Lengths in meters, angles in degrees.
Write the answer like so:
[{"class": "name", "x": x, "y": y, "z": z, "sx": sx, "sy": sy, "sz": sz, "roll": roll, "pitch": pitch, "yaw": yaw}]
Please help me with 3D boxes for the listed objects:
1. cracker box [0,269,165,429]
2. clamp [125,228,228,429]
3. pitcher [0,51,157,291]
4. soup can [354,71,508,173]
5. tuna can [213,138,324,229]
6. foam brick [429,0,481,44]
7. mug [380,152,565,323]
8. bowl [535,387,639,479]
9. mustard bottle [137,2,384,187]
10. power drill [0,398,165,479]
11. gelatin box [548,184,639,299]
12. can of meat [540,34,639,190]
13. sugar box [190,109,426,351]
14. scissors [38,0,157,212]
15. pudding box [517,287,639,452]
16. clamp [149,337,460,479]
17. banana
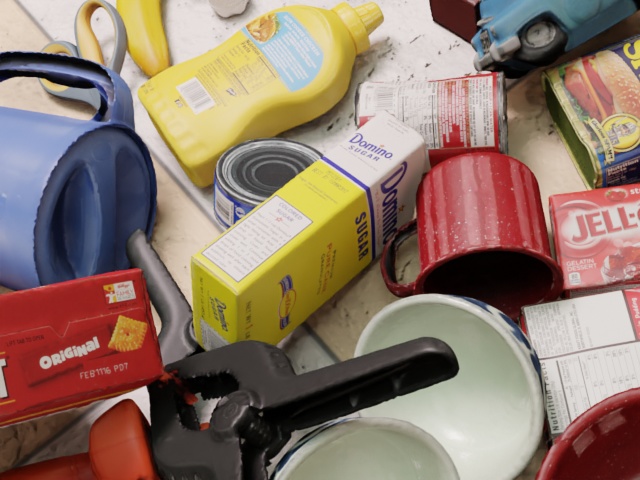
[{"class": "cracker box", "x": -0.217, "y": 0.081, "z": 0.612, "sx": 0.214, "sy": 0.163, "sz": 0.072, "roll": -19, "pitch": 84, "yaw": 46}, {"class": "clamp", "x": -0.064, "y": 0.061, "z": 0.706, "sx": 0.120, "sy": 0.039, "sz": 0.171, "roll": -8, "pitch": 61, "yaw": -3}, {"class": "pitcher", "x": -0.246, "y": -0.050, "z": 0.769, "sx": 0.243, "sy": 0.145, "sz": 0.149, "roll": 15, "pitch": 42, "yaw": 24}, {"class": "soup can", "x": 0.079, "y": -0.081, "z": 0.747, "sx": 0.102, "sy": 0.068, "sz": 0.068, "roll": -2, "pitch": 59, "yaw": 12}, {"class": "tuna can", "x": -0.032, "y": -0.035, "z": 0.746, "sx": 0.086, "sy": 0.034, "sz": 0.086, "roll": 3, "pitch": 39, "yaw": -2}, {"class": "foam brick", "x": 0.126, "y": -0.197, "z": 0.814, "sx": 0.078, "sy": 0.053, "sz": 0.051, "roll": -45, "pitch": 60, "yaw": -13}, {"class": "mug", "x": 0.093, "y": 0.002, "z": 0.687, "sx": 0.117, "sy": 0.093, "sz": 0.081, "roll": -19, "pitch": 50, "yaw": 24}, {"class": "bowl", "x": 0.195, "y": 0.162, "z": 0.577, "sx": 0.162, "sy": 0.055, "sz": 0.162, "roll": -5, "pitch": 65, "yaw": 10}, {"class": "mustard bottle", "x": -0.035, "y": -0.125, "z": 0.805, "sx": 0.191, "sy": 0.058, "sz": 0.096, "roll": -33, "pitch": 57, "yaw": -7}, {"class": "power drill", "x": -0.188, "y": 0.146, "z": 0.618, "sx": 0.187, "sy": 0.184, "sz": 0.057, "roll": -15, "pitch": 74, "yaw": -6}, {"class": "gelatin box", "x": 0.197, "y": 0.001, "z": 0.692, "sx": 0.089, "sy": 0.030, "sz": 0.073, "roll": -6, "pitch": 59, "yaw": 9}, {"class": "can of meat", "x": 0.208, "y": -0.087, "z": 0.728, "sx": 0.084, "sy": 0.057, "sz": 0.102, "roll": -21, "pitch": 57, "yaw": 4}, {"class": "sugar box", "x": -0.004, "y": 0.001, "z": 0.677, "sx": 0.048, "sy": 0.093, "sz": 0.176, "roll": 39, "pitch": 58, "yaw": 24}, {"class": "scissors", "x": -0.180, "y": -0.098, "z": 0.845, "sx": 0.096, "sy": 0.016, "sz": 0.202, "roll": -20, "pitch": 68, "yaw": 24}, {"class": "pudding box", "x": 0.184, "y": 0.077, "z": 0.647, "sx": 0.113, "sy": 0.039, "sz": 0.090, "roll": -11, "pitch": 59, "yaw": 9}, {"class": "clamp", "x": -0.028, "y": 0.095, "z": 0.572, "sx": 0.164, "sy": 0.036, "sz": 0.210, "roll": -47, "pitch": 30, "yaw": -11}, {"class": "banana", "x": -0.137, "y": -0.219, "z": 0.898, "sx": 0.070, "sy": 0.037, "sz": 0.197, "roll": 5, "pitch": 61, "yaw": 16}]
